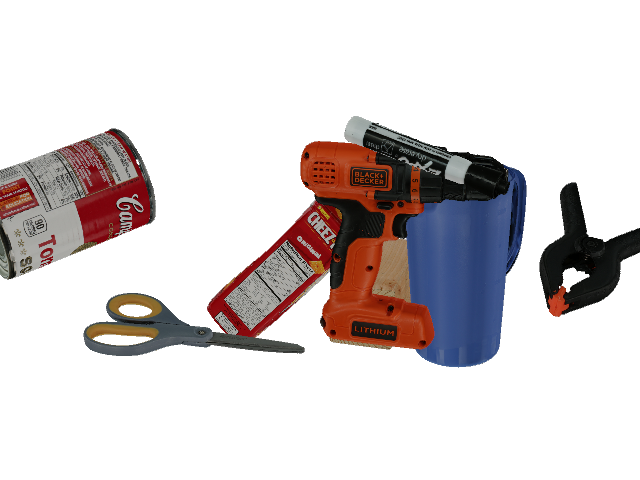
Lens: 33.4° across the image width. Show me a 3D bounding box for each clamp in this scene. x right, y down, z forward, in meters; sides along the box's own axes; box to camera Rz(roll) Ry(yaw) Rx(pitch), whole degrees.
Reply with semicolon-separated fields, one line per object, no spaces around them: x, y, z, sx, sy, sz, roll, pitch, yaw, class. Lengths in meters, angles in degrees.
0.268;0.006;1.093;0.120;0.039;0.171;29;52;32;clamp

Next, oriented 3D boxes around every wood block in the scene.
0.082;0.071;1.548;0.091;0.090;0.206;6;21;13;wood block

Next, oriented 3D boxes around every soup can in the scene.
-0.167;-0.024;0.686;0.102;0.068;0.069;-24;12;-27;soup can

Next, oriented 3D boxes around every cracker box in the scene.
-0.019;0.016;1.260;0.214;0.072;0.164;-43;-2;30;cracker box

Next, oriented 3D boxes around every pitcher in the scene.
0.176;0.024;1.309;0.149;0.243;0.145;1;22;9;pitcher

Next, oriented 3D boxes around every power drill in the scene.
0.072;0.002;0.971;0.184;0.188;0.057;6;19;12;power drill

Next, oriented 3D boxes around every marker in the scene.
0.072;-0.057;0.726;0.121;0.020;0.020;24;10;23;marker

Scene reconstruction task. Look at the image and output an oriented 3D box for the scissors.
-0.121;0.080;1.010;0.201;0.016;0.096;-1;33;-9;scissors
